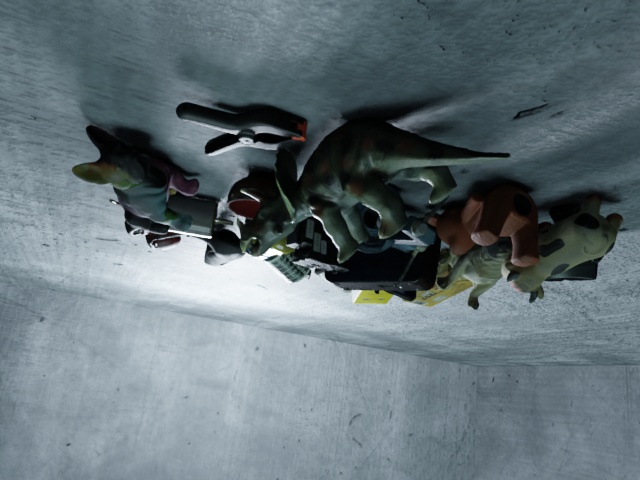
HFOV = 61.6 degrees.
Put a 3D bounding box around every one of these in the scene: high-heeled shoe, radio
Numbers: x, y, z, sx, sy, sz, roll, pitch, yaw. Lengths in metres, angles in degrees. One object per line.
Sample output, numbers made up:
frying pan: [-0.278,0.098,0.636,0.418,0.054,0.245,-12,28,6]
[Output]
high-heeled shoe: [-0.202,0.025,1.240,0.145,0.086,0.248,13,170,13]
radio: [0.123,0.034,1.088,0.230,0.131,0.073,-4,158,33]

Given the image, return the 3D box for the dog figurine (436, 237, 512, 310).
dog figurine: [0.330,0.018,1.051,0.121,0.172,0.190,27,127,-12]

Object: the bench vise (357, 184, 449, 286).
bench vise: [0.122,-0.019,0.901,0.223,0.129,0.241,37,171,-22]

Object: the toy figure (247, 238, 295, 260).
toy figure: [-0.107,-0.001,1.164,0.089,0.082,0.180,20,158,-19]

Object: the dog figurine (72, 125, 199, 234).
dog figurine: [-0.321,-0.099,0.903,0.192,0.108,0.219,-2,157,36]

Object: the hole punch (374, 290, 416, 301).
hole punch: [0.174,0.055,1.158,0.116,0.142,0.092,19,139,-11]

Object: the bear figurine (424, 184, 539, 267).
bear figurine: [0.258,-0.014,0.891,0.120,0.132,0.196,29,151,-19]

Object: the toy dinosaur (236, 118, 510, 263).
toy dinosaur: [0.043,-0.089,0.731,0.405,0.131,0.192,-33,96,42]

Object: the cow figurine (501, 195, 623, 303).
cow figurine: [0.379,0.023,0.869,0.085,0.127,0.195,45,138,-7]

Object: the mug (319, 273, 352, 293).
mug: [0.036,0.079,1.386,0.110,0.081,0.107,-1,152,45]

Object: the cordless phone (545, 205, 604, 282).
cordless phone: [0.422,-0.002,0.969,0.147,0.089,0.184,-6,148,39]

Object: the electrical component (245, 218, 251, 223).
electrical component: [-0.119,-0.054,1.020,0.094,0.063,0.021,-6,158,40]

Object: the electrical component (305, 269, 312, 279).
electrical component: [-0.077,0.054,1.341,0.119,0.075,0.047,5,163,-4]

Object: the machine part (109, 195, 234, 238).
machine part: [-0.295,-0.054,1.077,0.243,0.079,0.079,9,163,-8]

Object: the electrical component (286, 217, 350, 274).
electrical component: [-0.002,-0.003,1.051,0.134,0.115,0.058,21,154,-37]

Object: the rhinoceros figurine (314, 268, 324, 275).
rhinoceros figurine: [0.034,0.037,1.260,0.112,0.073,0.190,-12,155,23]

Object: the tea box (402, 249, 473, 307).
tea box: [0.276,0.093,1.261,0.098,0.068,0.169,16,145,-30]

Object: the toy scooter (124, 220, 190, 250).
toy scooter: [-0.333,-0.028,1.186,0.135,0.075,0.183,-13,169,2]
